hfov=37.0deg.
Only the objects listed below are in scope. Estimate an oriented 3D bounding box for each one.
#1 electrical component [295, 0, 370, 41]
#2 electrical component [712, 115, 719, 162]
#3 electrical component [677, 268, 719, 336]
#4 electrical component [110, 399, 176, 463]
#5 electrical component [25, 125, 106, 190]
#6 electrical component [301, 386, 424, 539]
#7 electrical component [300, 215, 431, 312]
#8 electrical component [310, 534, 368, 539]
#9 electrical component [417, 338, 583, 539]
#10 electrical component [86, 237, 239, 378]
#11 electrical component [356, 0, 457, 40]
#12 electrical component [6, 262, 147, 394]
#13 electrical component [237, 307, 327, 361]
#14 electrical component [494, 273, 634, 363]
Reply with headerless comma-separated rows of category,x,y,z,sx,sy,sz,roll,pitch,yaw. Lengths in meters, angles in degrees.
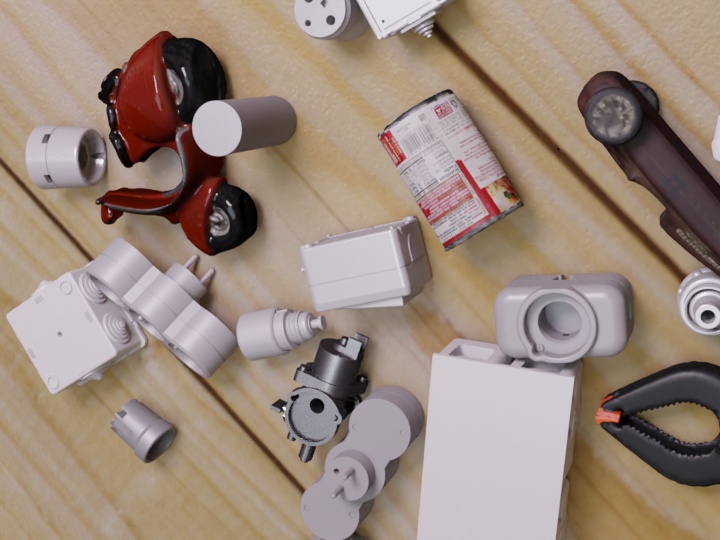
electrical component,-0.020,-0.195,0.811,0.045,0.055,0.045,4,102,20
electrical component,0.263,-0.103,0.736,0.035,0.035,0.061,11,102,18
electrical component,0.245,0.026,0.753,0.048,0.062,0.048,4,102,20
electrical component,-0.193,0.141,0.952,0.046,0.040,0.040,37,111,17
electrical component,-0.249,-0.096,0.917,0.047,0.055,0.055,2,101,16
electrical component,-0.004,0.162,0.867,0.052,0.074,0.138,34,110,11
electrical component,0.000,0.000,0.839,0.096,0.062,0.061,-12,97,22
electrical component,-0.023,0.261,0.906,0.080,0.051,0.080,4,102,20
electrical component,0.108,0.154,0.831,0.105,0.060,0.186,8,104,19
electrical component,-0.155,0.019,0.906,0.138,0.052,0.073,40,72,3
electrical component,0.030,-0.214,0.789,0.062,0.061,0.096,-27,98,21
electrical component,-0.252,0.052,0.950,0.100,0.048,0.099,-31,89,23
electrical component,-0.065,0.050,0.885,0.078,0.040,0.040,-12,96,22
electrical component,0.150,0.034,0.792,0.095,0.059,0.053,-2,100,21
